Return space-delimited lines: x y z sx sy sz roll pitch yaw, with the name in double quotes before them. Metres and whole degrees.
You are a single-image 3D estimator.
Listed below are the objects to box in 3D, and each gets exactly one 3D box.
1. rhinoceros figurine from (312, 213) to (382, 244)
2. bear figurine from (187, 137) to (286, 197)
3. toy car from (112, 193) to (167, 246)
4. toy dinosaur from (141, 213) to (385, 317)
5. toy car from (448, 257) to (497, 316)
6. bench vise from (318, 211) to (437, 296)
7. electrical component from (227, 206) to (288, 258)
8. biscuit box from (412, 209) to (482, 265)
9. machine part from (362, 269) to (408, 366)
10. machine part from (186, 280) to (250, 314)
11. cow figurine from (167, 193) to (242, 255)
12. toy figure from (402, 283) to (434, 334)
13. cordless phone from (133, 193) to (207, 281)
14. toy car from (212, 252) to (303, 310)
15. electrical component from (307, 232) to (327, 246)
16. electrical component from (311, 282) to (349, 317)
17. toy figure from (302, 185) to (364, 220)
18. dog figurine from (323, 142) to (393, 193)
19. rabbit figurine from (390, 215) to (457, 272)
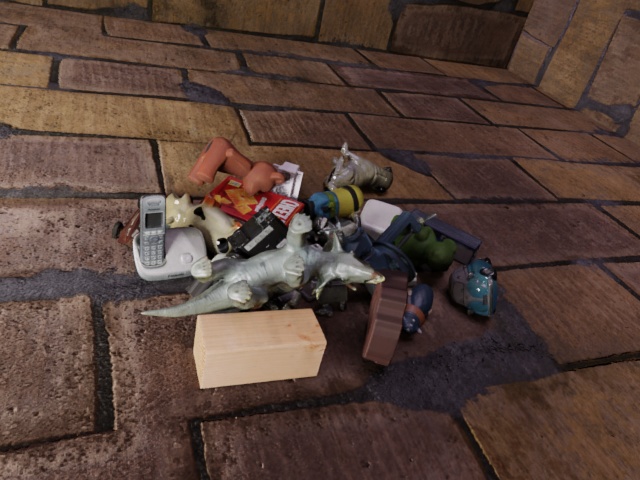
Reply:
"rhinoceros figurine" 0.069 -0.001 1.281 0.190 0.073 0.112 31 52 -1
"bear figurine" -0.193 -0.153 1.275 0.195 0.132 0.120 34 -14 -27
"toy car" -0.393 -0.051 1.211 0.089 0.053 0.202 17 32 -1
"toy dinosaur" -0.096 0.069 0.967 0.405 0.192 0.131 -17 65 2
"toy car" 0.346 0.101 1.226 0.103 0.109 0.162 -1 23 8
"bench vise" 0.139 0.014 1.153 0.240 0.129 0.223 -45 104 -24
"electrical component" -0.117 0.005 1.158 0.115 0.134 0.058 -38 49 1
"biscuit box" 0.319 -0.010 1.417 0.203 0.059 0.063 30 37 22
"machine part" 0.121 0.143 1.012 0.056 0.179 0.179 12 33 2
"machine part" -0.193 0.112 1.030 0.139 0.084 0.039 43 -4 22
"cow figurine" -0.264 -0.035 1.190 0.195 0.127 0.085 39 -6 9
"toy figure" 0.200 0.151 1.131 0.064 0.057 0.154 19 37 18
"cordless phone" -0.297 -0.015 1.071 0.146 0.184 0.089 -7 34 -29
"toy car" -0.133 0.086 1.089 0.202 0.056 0.073 22 60 10
"electrical component" -0.003 -0.004 1.317 0.094 0.021 0.063 -17 45 -40
"electrical component" 0.020 0.111 1.088 0.078 0.102 0.045 0 38 -4
"toy figure" 0.037 -0.095 1.409 0.180 0.089 0.082 -7 44 -34
"dog figurine" 0.121 -0.171 1.564 0.190 0.121 0.172 27 65 -11
"rabbit figurine" 0.254 0.032 1.282 0.159 0.121 0.170 18 10 -37
